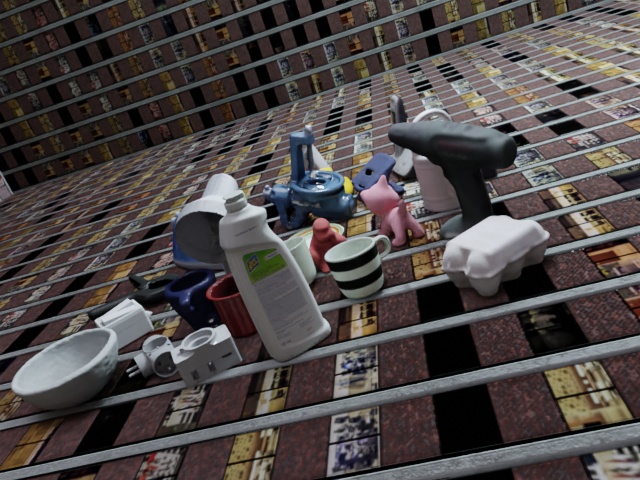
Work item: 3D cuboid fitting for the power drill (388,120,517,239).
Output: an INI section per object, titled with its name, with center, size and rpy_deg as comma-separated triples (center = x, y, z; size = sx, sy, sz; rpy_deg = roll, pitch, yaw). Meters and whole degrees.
[power drill]
center = 0.230, -0.107, 0.980
size = 0.228, 0.209, 0.076
rpy_deg = 4, 32, 45

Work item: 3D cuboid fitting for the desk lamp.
[desk lamp]
center = -0.170, -0.007, 1.071
size = 0.117, 0.214, 0.203
rpy_deg = -14, 22, 13

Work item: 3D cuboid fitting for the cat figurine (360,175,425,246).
[cat figurine]
center = 0.131, -0.062, 1.079
size = 0.067, 0.118, 0.127
rpy_deg = -26, 23, -15

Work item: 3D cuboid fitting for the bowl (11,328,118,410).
[bowl]
center = -0.393, 0.217, 0.917
size = 0.167, 0.075, 0.167
rpy_deg = -17, 22, 7

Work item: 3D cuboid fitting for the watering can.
[watering can]
center = 0.228, -0.164, 1.135
size = 0.101, 0.194, 0.172
rpy_deg = -29, 24, -22

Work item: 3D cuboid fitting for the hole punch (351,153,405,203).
[hole punch]
center = 0.125, -0.139, 1.303
size = 0.101, 0.091, 0.108
rpy_deg = -25, 22, -12

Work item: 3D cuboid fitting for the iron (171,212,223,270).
[iron]
center = -0.255, -0.018, 1.268
size = 0.257, 0.142, 0.119
rpy_deg = -6, 25, 30

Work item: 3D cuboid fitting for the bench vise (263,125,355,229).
[bench vise]
center = -0.046, -0.134, 1.260
size = 0.207, 0.220, 0.121
rpy_deg = -15, 22, 12

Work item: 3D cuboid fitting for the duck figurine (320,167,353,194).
[duck figurine]
center = 0.025, -0.135, 1.384
size = 0.105, 0.086, 0.077
rpy_deg = -27, 23, -17

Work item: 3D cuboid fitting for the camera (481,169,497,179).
[camera]
center = 0.298, -0.183, 1.250
size = 0.137, 0.101, 0.143
rpy_deg = -19, 22, 2

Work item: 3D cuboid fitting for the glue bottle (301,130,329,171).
[glue bottle]
center = -0.017, -0.195, 1.445
size = 0.077, 0.173, 0.037
rpy_deg = -4, 26, 33

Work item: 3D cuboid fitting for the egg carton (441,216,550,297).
[egg carton]
center = 0.257, 0.019, 0.846
size = 0.150, 0.069, 0.107
rpy_deg = -30, 24, -23

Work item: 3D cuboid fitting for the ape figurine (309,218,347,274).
[ape figurine]
center = 0.010, 0.004, 1.060
size = 0.078, 0.092, 0.076
rpy_deg = -18, 22, 3

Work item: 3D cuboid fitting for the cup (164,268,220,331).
[cup]
center = -0.209, 0.114, 0.979
size = 0.091, 0.095, 0.117
rpy_deg = -19, 22, 2

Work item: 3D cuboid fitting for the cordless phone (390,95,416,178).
[cordless phone]
center = 0.205, -0.248, 1.368
size = 0.094, 0.185, 0.147
rpy_deg = -22, 22, -5
